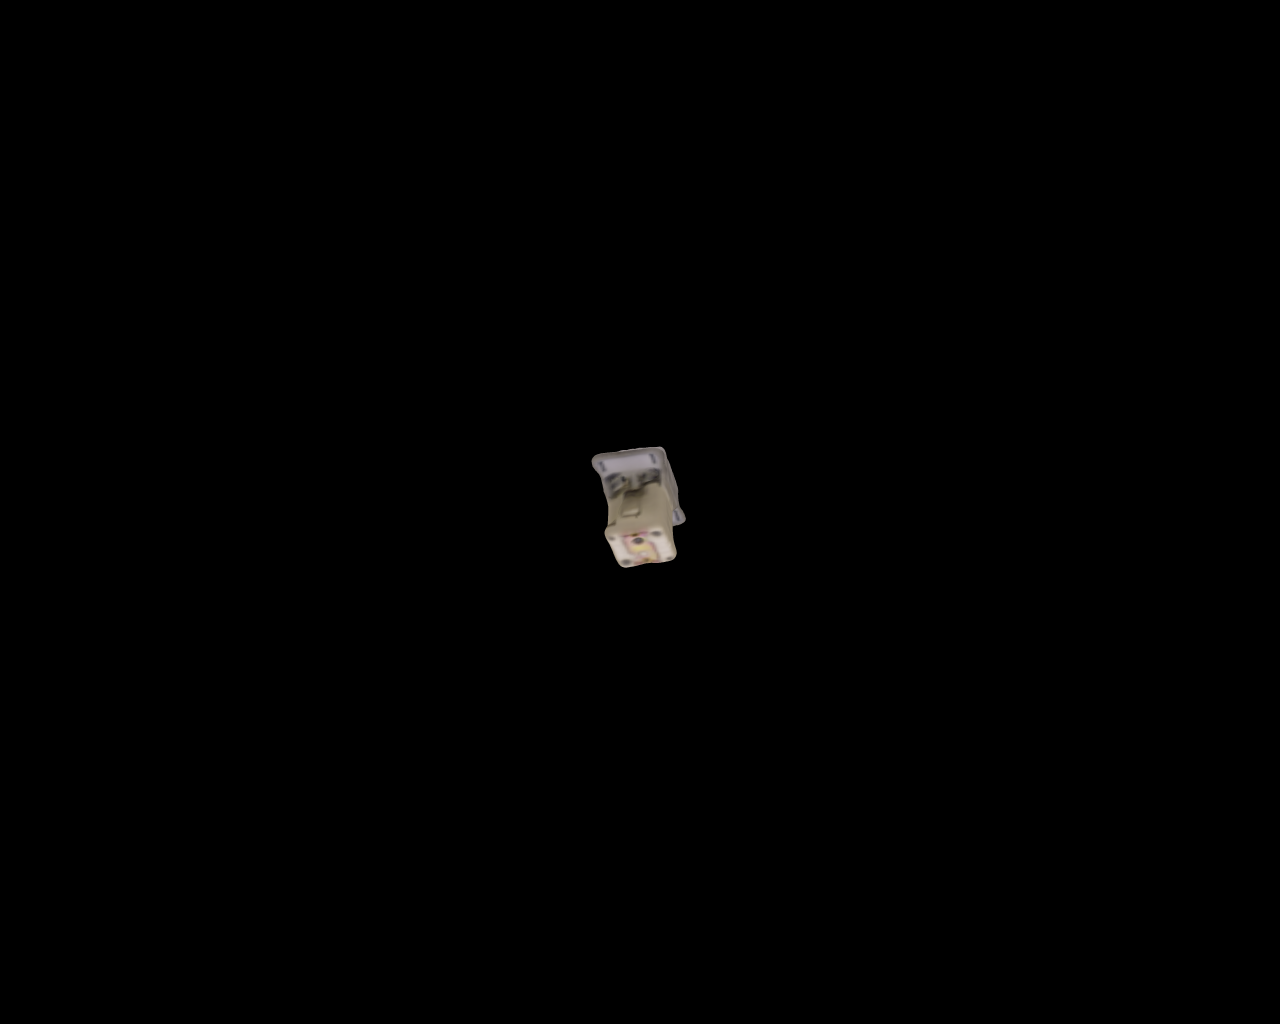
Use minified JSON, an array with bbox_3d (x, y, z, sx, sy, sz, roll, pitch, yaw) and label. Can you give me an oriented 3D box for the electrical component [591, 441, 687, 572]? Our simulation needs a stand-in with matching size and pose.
[{"bbox_3d":[0.001,-0.003,0.650,0.042,0.064,0.081,-8,-35,11],"label":"electrical component"}]
